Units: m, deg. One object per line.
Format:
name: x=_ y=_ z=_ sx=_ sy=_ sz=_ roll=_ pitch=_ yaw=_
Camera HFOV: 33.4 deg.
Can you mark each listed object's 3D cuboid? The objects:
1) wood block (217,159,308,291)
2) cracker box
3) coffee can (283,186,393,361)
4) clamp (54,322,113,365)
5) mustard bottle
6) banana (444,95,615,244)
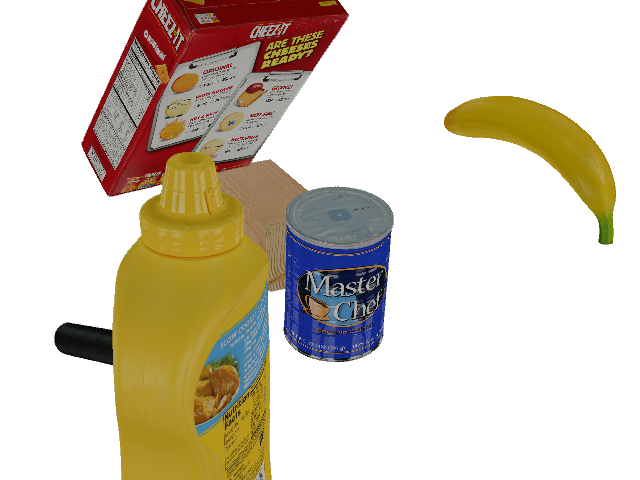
wood block: x=-0.064 y=-0.024 z=1.349 sx=0.090 sy=0.090 sz=0.206 roll=-10 pitch=26 yaw=-22
cracker box: x=-0.098 y=-0.139 z=0.929 sx=0.163 sy=0.072 sz=0.214 roll=-16 pitch=-25 yaw=-40
coffee can: x=0.016 y=0.033 z=1.045 sx=0.103 sy=0.140 sz=0.103 roll=1 pitch=33 yaw=-1
clamp: x=-0.098 y=0.087 z=0.820 sx=0.164 sy=0.036 sz=0.210 roll=-9 pitch=14 yaw=-28
mustard bottle: x=-0.052 y=0.055 z=0.451 sx=0.058 sy=0.192 sz=0.096 roll=11 pitch=27 yaw=17
banana: x=0.173 y=-0.076 z=0.864 sx=0.037 sy=0.070 sz=0.198 roll=5 pitch=30 yaw=-42
